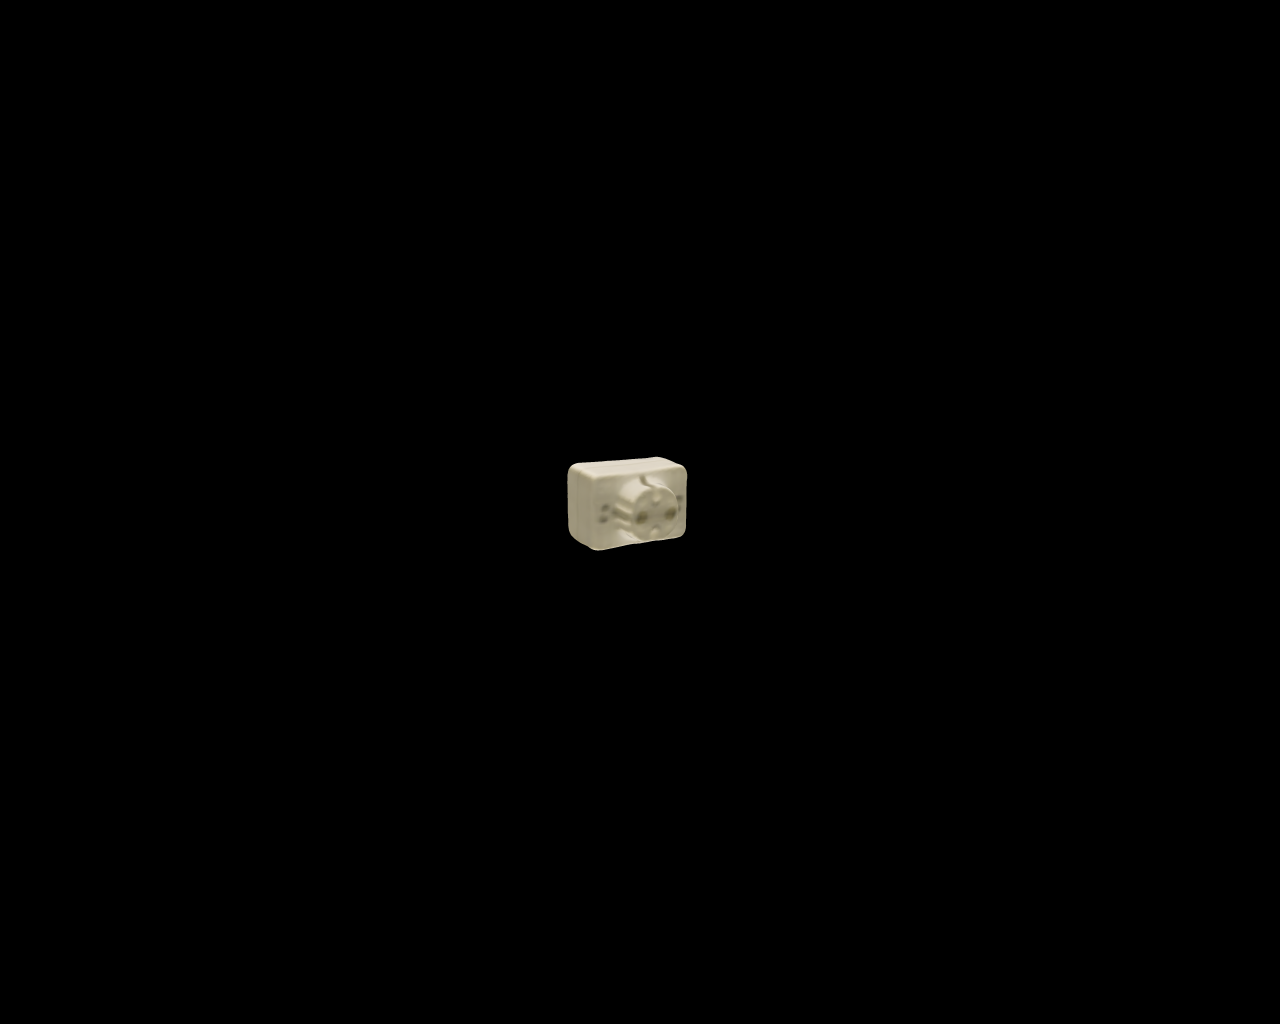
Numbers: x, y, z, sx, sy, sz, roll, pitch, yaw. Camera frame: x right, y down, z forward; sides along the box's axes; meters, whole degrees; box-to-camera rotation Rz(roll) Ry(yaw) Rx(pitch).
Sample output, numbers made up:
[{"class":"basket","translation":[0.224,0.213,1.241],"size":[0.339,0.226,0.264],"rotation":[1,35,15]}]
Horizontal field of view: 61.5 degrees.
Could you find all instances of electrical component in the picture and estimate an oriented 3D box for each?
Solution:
[{"class":"electrical component","translation":[0.001,-0.003,0.650],"size":[0.066,0.047,0.077],"rotation":[-7,16,-26]}]
